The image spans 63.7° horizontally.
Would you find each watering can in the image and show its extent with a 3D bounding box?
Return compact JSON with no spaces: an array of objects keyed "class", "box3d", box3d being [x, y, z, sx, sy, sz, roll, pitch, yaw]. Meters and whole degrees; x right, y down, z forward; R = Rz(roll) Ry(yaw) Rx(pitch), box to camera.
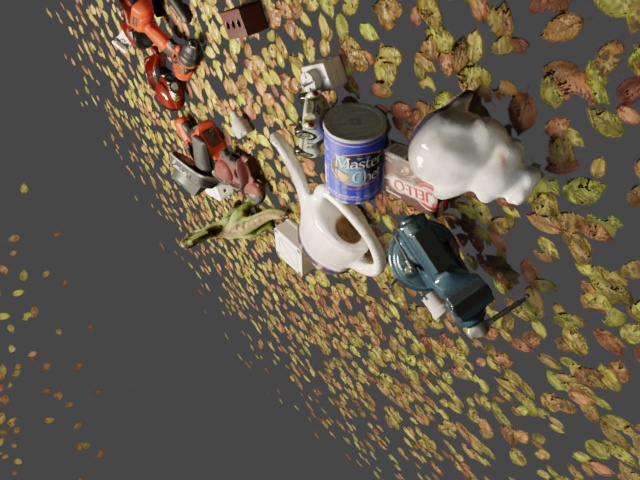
[{"class":"watering can","box3d":[0.003,-0.054,1.068,0.350,0.105,0.220,49,155,10]}]

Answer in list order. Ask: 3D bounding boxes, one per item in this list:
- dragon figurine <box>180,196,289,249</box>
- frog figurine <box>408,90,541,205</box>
[{"class":"dragon figurine","box3d":[-0.262,-0.024,1.420,0.409,0.245,0.121,-6,111,63]},{"class":"frog figurine","box3d":[0.195,-0.099,0.673,0.162,0.123,0.134,58,137,22]}]
